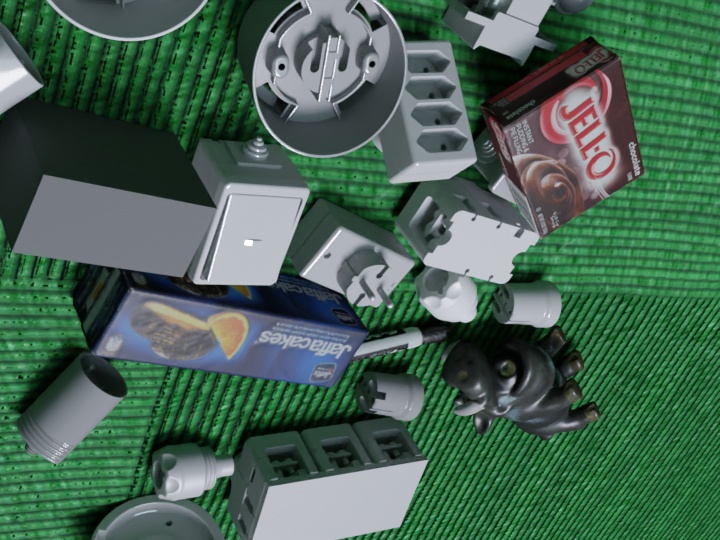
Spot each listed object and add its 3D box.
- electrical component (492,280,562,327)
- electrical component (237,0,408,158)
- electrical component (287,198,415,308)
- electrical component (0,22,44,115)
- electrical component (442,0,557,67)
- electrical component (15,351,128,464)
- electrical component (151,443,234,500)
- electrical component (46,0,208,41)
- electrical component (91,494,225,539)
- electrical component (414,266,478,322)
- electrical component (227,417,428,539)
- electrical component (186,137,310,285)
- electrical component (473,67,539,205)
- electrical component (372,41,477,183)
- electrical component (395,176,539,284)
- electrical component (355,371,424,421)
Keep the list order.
[{"bbox_3d":[0.140,0.028,0.909,0.046,0.040,0.040,2,127,-26],"label":"electrical component"},{"bbox_3d":[-0.024,-0.126,0.646,0.099,0.064,0.099,-15,133,-16],"label":"electrical component"},{"bbox_3d":[0.000,0.000,0.768,0.083,0.075,0.047,24,113,-43],"label":"electrical component"},{"bbox_3d":[-0.220,-0.106,0.560,0.077,0.043,0.079,-34,138,-1],"label":"electrical component"},{"bbox_3d":[0.094,-0.174,0.694,0.081,0.042,0.063,9,120,-38],"label":"electrical component"},{"bbox_3d":[-0.207,0.100,0.757,0.081,0.043,0.043,-45,137,12],"label":"electrical component"},{"bbox_3d":[-0.132,0.159,0.856,0.062,0.043,0.043,-3,129,-31],"label":"electrical component"},{"bbox_3d":[-0.123,-0.174,0.542,0.099,0.064,0.099,-17,135,-18],"label":"electrical component"},{"bbox_3d":[-0.164,0.244,0.870,0.108,0.108,0.060,-11,139,-23],"label":"electrical component"},{"bbox_3d":[0.073,0.021,0.857,0.043,0.043,0.062,-39,139,5],"label":"electrical component"},{"bbox_3d":[-0.031,0.181,0.925,0.150,0.061,0.089,-4,130,-29],"label":"electrical component"},{"bbox_3d":[-0.076,-0.040,0.696,0.062,0.061,0.096,1,127,-33],"label":"electrical component"},{"bbox_3d":[0.138,-0.091,0.791,0.100,0.048,0.099,21,115,-42],"label":"electrical component"},{"bbox_3d":[0.031,-0.097,0.708,0.047,0.083,0.076,-7,170,-27],"label":"electrical component"},{"bbox_3d":[0.078,-0.032,0.802,0.089,0.055,0.050,13,120,-39],"label":"electrical component"},{"bbox_3d":[0.024,0.105,0.908,0.046,0.040,0.040,12,121,-31],"label":"electrical component"}]
